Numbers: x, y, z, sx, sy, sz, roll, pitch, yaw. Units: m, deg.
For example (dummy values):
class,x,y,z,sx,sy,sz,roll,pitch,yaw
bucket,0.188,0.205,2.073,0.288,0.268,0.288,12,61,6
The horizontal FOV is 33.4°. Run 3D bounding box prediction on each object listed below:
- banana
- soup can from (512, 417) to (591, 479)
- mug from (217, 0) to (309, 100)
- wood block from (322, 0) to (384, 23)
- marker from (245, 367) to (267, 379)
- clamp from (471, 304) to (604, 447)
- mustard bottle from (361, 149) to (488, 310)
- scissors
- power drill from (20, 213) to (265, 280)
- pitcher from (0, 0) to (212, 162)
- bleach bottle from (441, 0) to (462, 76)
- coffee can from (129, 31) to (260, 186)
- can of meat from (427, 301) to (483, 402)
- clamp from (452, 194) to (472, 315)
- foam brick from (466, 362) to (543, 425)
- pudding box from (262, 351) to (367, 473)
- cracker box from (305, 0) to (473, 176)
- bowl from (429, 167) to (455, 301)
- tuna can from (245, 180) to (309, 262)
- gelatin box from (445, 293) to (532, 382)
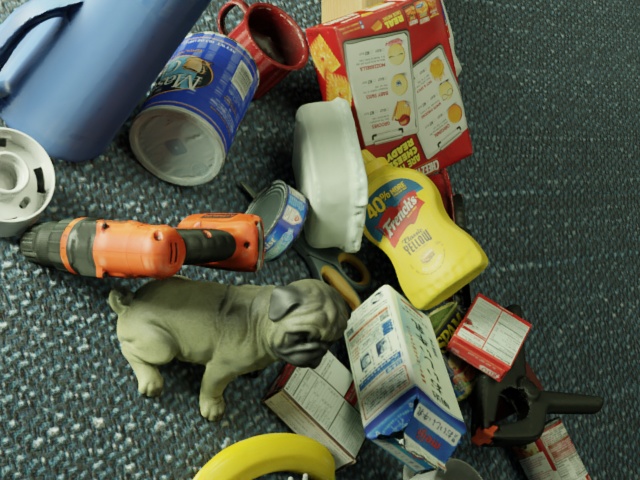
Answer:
class,x,y,z,sx,sy,sz,roll,pitch,yaw
banana,-0.050,0.220,1.020,0.197,0.037,0.069,6,59,-41
soup can,0.278,0.271,1.270,0.068,0.069,0.102,-14,74,-47
mug,-0.080,-0.229,1.262,0.117,0.082,0.093,53,41,-1
wood block,0.062,-0.283,1.425,0.090,0.091,0.206,23,50,-31
marker,-0.042,0.110,1.116,0.020,0.020,0.120,53,41,-1
clamp,0.228,0.168,1.235,0.209,0.036,0.164,-24,72,-45
mustard bottle,0.097,-0.023,1.198,0.192,0.096,0.058,56,17,16
scissors,-0.008,0.002,1.225,0.202,0.016,0.096,55,39,2
power drill,-0.156,0.005,0.986,0.187,0.185,0.057,-6,99,-54
pitcher,-0.206,-0.193,0.996,0.145,0.243,0.149,38,38,-14
bleach bottle,0.151,-0.319,1.557,0.102,0.068,0.251,-7,71,-45
coffee can,-0.132,-0.141,1.138,0.102,0.103,0.140,37,44,-19
can of meat,0.149,0.135,1.251,0.084,0.058,0.101,53,41,-5
clamp,0.172,-0.002,1.339,0.039,0.120,0.171,-3,54,-2
foam brick,0.221,0.181,1.290,0.078,0.051,0.053,-24,80,-49
pudding box,0.004,0.169,1.105,0.113,0.039,0.090,45,41,-8
cracker box,0.086,-0.178,1.298,0.164,0.072,0.214,-26,112,-29
bowl,0.126,-0.006,1.284,0.055,0.162,0.162,-2,57,0
tuna can,-0.051,-0.019,1.145,0.033,0.086,0.086,32,45,-26
gelatin box,0.193,0.111,1.220,0.073,0.030,0.089,31,42,8
